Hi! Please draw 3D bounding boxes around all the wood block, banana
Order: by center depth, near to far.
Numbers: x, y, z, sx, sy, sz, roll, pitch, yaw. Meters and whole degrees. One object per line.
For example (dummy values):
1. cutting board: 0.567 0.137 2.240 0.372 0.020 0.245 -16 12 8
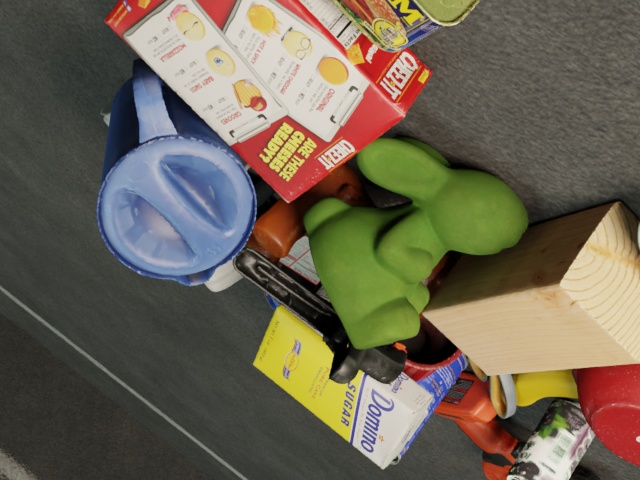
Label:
1. wood block: 0.185 0.046 0.873 0.090 0.090 0.206 44 157 -11
2. banana: 0.236 0.145 1.052 0.069 0.037 0.198 48 157 -15

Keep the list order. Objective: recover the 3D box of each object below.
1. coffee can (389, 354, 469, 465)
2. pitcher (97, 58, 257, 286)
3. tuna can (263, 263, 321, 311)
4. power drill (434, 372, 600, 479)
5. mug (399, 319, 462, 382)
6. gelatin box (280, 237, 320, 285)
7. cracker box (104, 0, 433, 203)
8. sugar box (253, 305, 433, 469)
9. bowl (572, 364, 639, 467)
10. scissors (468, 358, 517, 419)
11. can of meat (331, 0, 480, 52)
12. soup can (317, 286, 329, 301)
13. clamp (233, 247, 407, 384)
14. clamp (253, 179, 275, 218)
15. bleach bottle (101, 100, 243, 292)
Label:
1. coffee can: 0.085 0.161 1.183 0.103 0.140 0.103 33 157 15
2. pitcher: -0.140 -0.084 0.982 0.144 0.149 0.243 27 -161 -23
3. tuna can: -0.020 0.048 1.204 0.086 0.086 0.034 40 156 -1
4. power drill: 0.218 0.233 1.220 0.187 0.057 0.185 49 156 -22
5. mug: 0.086 0.100 1.103 0.117 0.093 0.082 -3 159 -11
6. gelatin box: -0.007 0.001 1.117 0.073 0.030 0.089 32 140 -16
7. cracker box: -0.043 -0.152 0.835 0.213 0.072 0.164 44 140 -11
8. sugar box: 0.020 0.142 1.079 0.176 0.048 0.093 38 131 19
9. bowl: 0.286 0.149 0.915 0.162 0.055 0.162 23 145 17
10. scissors: 0.169 0.093 1.076 0.096 0.016 0.202 -129 22 -55
11. can of meat: 0.047 -0.179 0.707 0.102 0.057 0.084 45 160 -12
12. soup can: 0.028 0.070 1.150 0.068 0.102 0.068 33 157 16
13. clamp: 0.015 0.079 0.962 0.165 0.036 0.209 46 -170 29
14. clamp: -0.068 -0.043 1.172 0.172 0.039 0.120 13 140 36
15. bleach bottle: -0.173 -0.057 1.253 0.250 0.068 0.103 57 178 -33
